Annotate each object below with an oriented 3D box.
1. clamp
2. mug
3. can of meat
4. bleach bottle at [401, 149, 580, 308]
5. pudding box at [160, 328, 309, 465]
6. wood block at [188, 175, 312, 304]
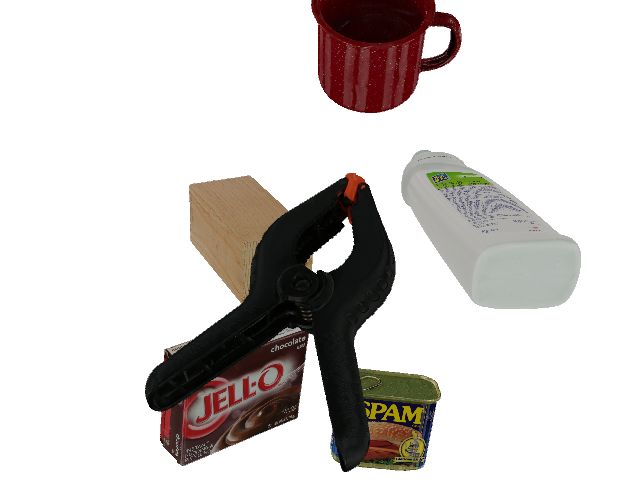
[{"bbox_3d":[-0.001,0.040,0.564,0.120,0.171,0.039,25,-26,18],"label":"clamp"},{"bbox_3d":[0.051,-0.155,0.831,0.117,0.093,0.081,-2,-35,-2],"label":"mug"},{"bbox_3d":[0.063,0.182,1.077,0.102,0.084,0.057,7,18,-5],"label":"can of meat"},{"bbox_3d":[0.144,-0.025,1.002,0.102,0.068,0.251,-1,27,-14],"label":"bleach bottle"},{"bbox_3d":[-0.066,0.110,0.814,0.113,0.090,0.039,-19,41,-36],"label":"pudding box"},{"bbox_3d":[-0.092,-0.003,1.356,0.090,0.090,0.206,-9,26,-23],"label":"wood block"}]
